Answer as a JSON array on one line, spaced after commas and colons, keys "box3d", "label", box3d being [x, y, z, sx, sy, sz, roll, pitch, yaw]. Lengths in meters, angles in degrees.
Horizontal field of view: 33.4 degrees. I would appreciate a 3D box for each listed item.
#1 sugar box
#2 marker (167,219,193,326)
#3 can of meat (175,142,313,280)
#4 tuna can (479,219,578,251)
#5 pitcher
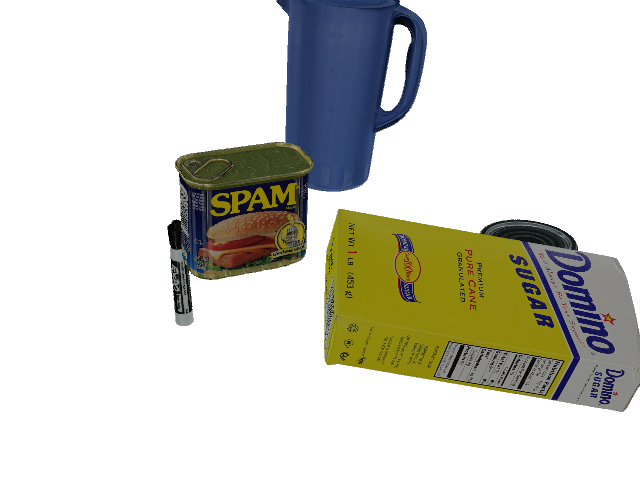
[{"box3d": [0.091, 0.038, 0.613, 0.176, 0.048, 0.093, 7, 42, -5], "label": "sugar box"}, {"box3d": [-0.145, 0.034, 1.105, 0.020, 0.121, 0.020, -1, 29, 0], "label": "marker"}, {"box3d": [-0.059, -0.023, 0.824, 0.102, 0.084, 0.057, -10, 31, -21], "label": "can of meat"}, {"box3d": [0.175, 0.014, 0.908, 0.086, 0.034, 0.086, 2, 26, -1], "label": "tuna can"}, {"box3d": [0.028, -0.186, 1.307, 0.144, 0.243, 0.149, -8, 28, -27], "label": "pitcher"}]
